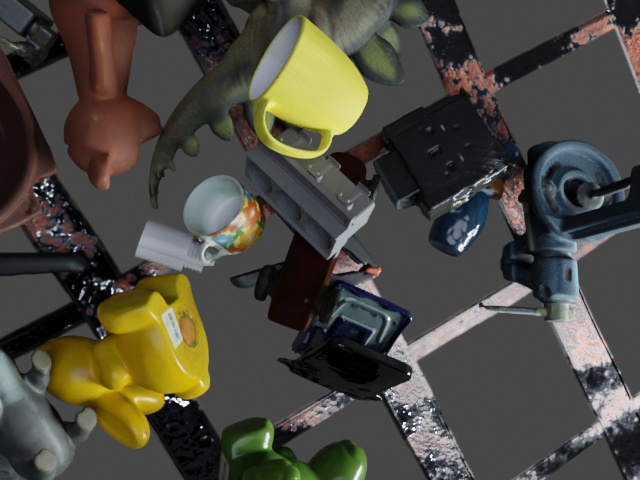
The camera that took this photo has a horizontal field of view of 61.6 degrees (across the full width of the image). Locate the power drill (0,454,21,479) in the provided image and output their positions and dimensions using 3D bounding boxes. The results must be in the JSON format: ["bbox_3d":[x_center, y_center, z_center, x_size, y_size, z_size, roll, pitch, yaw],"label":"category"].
[{"bbox_3d":[-0.423,0.261,0.541,0.232,0.086,0.207,6,86,-15],"label":"power drill"}]

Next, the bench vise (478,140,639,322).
[{"bbox_3d":[0.288,-0.021,0.591,0.129,0.240,0.223,17,75,-11],"label":"bench vise"}]

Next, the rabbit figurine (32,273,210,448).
[{"bbox_3d":[-0.209,0.127,0.567,0.173,0.122,0.162,-16,108,4],"label":"rabbit figurine"}]

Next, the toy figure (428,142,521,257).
[{"bbox_3d":[0.186,-0.054,0.648,0.058,0.064,0.154,30,82,23],"label":"toy figure"}]

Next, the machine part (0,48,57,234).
[{"bbox_3d":[-0.352,-0.083,0.456,0.201,0.087,0.200,-33,110,-44],"label":"machine part"}]

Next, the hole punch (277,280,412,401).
[{"bbox_3d":[0.036,0.118,0.618,0.142,0.116,0.092,24,49,-20],"label":"hole punch"}]

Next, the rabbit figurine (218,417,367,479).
[{"bbox_3d":[-0.020,0.289,0.609,0.170,0.121,0.159,0,99,-27],"label":"rabbit figurine"}]

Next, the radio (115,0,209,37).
[{"bbox_3d":[-0.169,-0.295,0.438,0.229,0.073,0.131,44,74,-4],"label":"radio"}]

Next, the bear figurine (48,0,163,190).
[{"bbox_3d":[-0.191,-0.154,0.527,0.132,0.120,0.195,-12,104,-21],"label":"bear figurine"}]

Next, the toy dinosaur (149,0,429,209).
[{"bbox_3d":[-0.020,-0.216,0.567,0.471,0.105,0.198,-33,106,3],"label":"toy dinosaur"}]

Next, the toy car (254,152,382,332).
[{"bbox_3d":[-0.001,-0.002,0.577,0.089,0.053,0.202,18,75,3],"label":"toy car"}]

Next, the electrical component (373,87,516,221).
[{"bbox_3d":[0.131,-0.090,0.606,0.134,0.058,0.115,-30,72,3],"label":"electrical component"}]

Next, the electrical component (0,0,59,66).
[{"bbox_3d":[-0.304,-0.217,0.516,0.102,0.078,0.045,39,94,-23],"label":"electrical component"}]

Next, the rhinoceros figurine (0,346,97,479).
[{"bbox_3d":[-0.304,0.149,0.512,0.112,0.073,0.190,-31,102,38],"label":"rhinoceros figurine"}]
